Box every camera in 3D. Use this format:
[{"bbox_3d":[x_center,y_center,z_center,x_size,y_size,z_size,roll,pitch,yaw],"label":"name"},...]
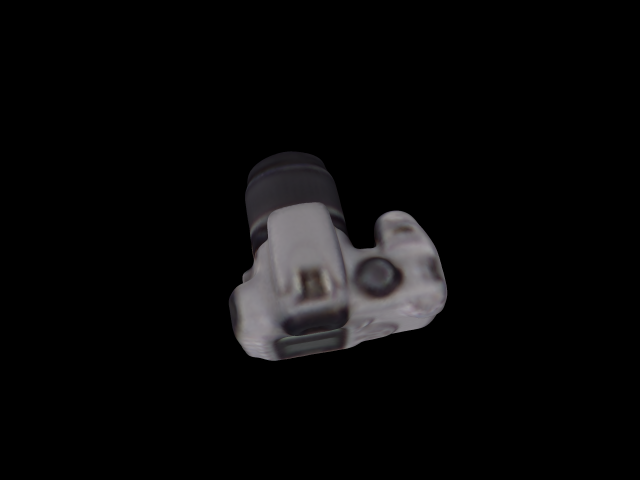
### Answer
[{"bbox_3d":[0.004,0.001,0.400,0.143,0.101,0.136,-11,66,-5],"label":"camera"}]
